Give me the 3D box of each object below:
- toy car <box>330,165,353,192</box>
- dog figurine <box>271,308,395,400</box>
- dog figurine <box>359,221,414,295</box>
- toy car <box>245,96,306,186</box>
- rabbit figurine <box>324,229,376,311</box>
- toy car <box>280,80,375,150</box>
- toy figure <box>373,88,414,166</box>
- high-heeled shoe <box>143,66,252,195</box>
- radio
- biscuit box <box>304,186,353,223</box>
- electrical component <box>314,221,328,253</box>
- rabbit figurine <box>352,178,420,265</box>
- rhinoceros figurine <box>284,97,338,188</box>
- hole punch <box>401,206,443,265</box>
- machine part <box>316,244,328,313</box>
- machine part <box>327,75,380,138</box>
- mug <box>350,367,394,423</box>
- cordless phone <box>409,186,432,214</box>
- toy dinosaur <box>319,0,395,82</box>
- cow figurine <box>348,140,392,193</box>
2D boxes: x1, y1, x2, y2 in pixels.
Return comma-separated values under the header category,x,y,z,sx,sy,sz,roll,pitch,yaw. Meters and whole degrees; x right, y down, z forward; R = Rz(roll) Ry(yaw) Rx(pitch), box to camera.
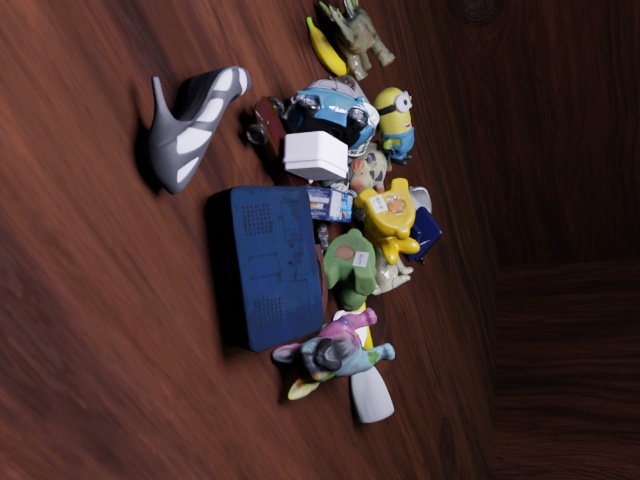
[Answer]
category,x,y,z,sx,sy,sz,roll,pitch,yaw
toy car,0.025,-0.196,1.135,0.073,0.056,0.201,-22,102,-71
dog figurine,0.008,0.205,0.951,0.219,0.191,0.108,-15,80,-36
dog figurine,0.126,0.021,1.270,0.190,0.121,0.172,66,19,-7
toy car,-0.073,-0.151,0.919,0.089,0.053,0.201,-65,146,-32
rabbit figurine,0.057,0.069,1.111,0.170,0.121,0.159,83,10,-49
toy car,0.015,-0.228,0.952,0.161,0.109,0.103,15,63,-18
toy figure,0.177,-0.268,1.274,0.082,0.089,0.179,-80,164,-59
high-heeled shoe,-0.148,-0.155,0.732,0.249,0.086,0.145,-33,117,-58
radio,-0.074,0.035,0.783,0.131,0.073,0.229,-9,94,-33
biscuit box,0.015,-0.066,1.029,0.202,0.063,0.059,-4,100,-76
electrical component,-0.002,-0.003,1.022,0.094,0.021,0.063,-101,-159,-46
rabbit figurine,0.148,-0.031,1.161,0.162,0.122,0.173,58,-21,12
rhinoceros figurine,-0.011,-0.193,1.039,0.190,0.073,0.112,66,30,-32
hole punch,0.223,-0.017,1.338,0.092,0.115,0.142,4,42,-40
machine part,-0.043,0.073,0.922,0.179,0.056,0.179,-5,90,-65
machine part,0.080,-0.305,1.257,0.243,0.079,0.079,40,49,-57
mug,0.112,0.325,1.165,0.109,0.081,0.107,-16,90,-61
cordless phone,0.212,-0.100,1.380,0.184,0.147,0.089,58,15,-72
toy dinosaur,0.077,-0.468,1.220,0.198,0.105,0.471,56,16,-16
cow figurine,0.117,-0.174,1.297,0.195,0.086,0.127,-63,145,-46
